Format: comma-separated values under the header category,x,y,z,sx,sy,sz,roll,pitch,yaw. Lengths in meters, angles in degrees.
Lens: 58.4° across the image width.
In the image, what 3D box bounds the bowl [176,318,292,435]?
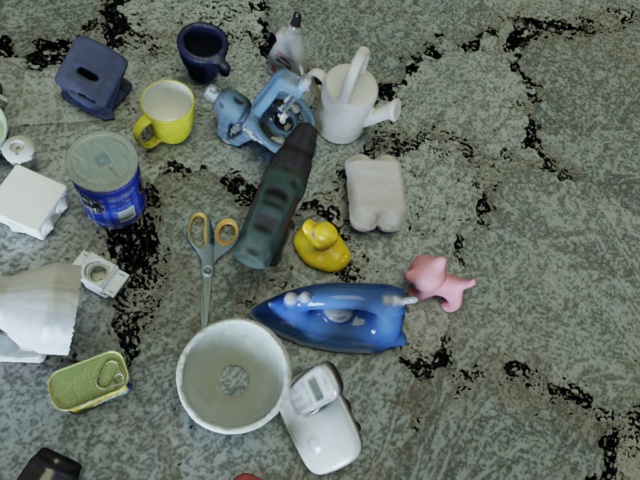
category,x,y,z,sx,sy,sz,roll,pitch,yaw
bowl,-0.128,0.206,0.856,0.167,0.074,0.167,4,67,-10

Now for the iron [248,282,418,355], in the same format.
category,x,y,z,sx,sy,sz,roll,pitch,yaw
iron,0.022,0.106,0.892,0.258,0.141,0.118,3,67,-10

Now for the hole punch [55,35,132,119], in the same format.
category,x,y,z,sx,sy,sz,roll,pitch,yaw
hole punch,-0.394,-0.282,0.997,0.108,0.091,0.101,27,65,1

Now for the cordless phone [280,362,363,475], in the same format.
category,x,y,z,sx,sy,sz,roll,pitch,yaw
cordless phone,0.009,0.247,0.806,0.094,0.185,0.147,-25,74,-20

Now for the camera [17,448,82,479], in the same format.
category,x,y,z,sx,sy,sz,roll,pitch,yaw
camera,-0.358,0.350,0.735,0.143,0.100,0.137,26,65,0

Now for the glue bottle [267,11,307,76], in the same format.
category,x,y,z,sx,sy,sz,roll,pitch,yaw
glue bottle,-0.054,-0.354,1.052,0.078,0.173,0.037,33,65,4

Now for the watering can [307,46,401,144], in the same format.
category,x,y,z,sx,sy,sz,roll,pitch,yaw
watering can,0.061,-0.264,1.026,0.173,0.194,0.101,8,66,-8

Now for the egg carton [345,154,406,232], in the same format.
category,x,y,z,sx,sy,sz,roll,pitch,yaw
egg carton,0.099,-0.084,1.027,0.107,0.069,0.150,0,68,-11

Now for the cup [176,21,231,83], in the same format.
category,x,y,z,sx,sy,sz,roll,pitch,yaw
cup,-0.206,-0.327,1.052,0.092,0.095,0.117,-40,80,-23

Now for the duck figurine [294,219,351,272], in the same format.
category,x,y,z,sx,sy,sz,roll,pitch,yaw
duck figurine,0.009,0.003,0.963,0.104,0.086,0.078,34,65,4

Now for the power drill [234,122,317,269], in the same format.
category,x,y,z,sx,sy,sz,roll,pitch,yaw
power drill,-0.071,-0.048,0.900,0.075,0.208,0.230,21,65,-2

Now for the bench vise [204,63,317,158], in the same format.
category,x,y,z,sx,sy,sz,roll,pitch,yaw
bench vise,-0.095,-0.215,0.959,0.207,0.219,0.121,6,66,-9

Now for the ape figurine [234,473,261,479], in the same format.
category,x,y,z,sx,sy,sz,roll,pitch,yaw
ape figurine,-0.093,0.360,0.789,0.078,0.092,0.076,-18,72,-18

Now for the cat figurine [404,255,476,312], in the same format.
category,x,y,z,sx,sy,sz,roll,pitch,yaw
cat figurine,0.197,0.064,0.958,0.128,0.117,0.067,15,65,-5

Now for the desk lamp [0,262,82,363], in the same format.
category,x,y,z,sx,sy,sz,roll,pitch,yaw
desk lamp,-0.409,0.101,0.766,0.203,0.213,0.118,3,67,-10
